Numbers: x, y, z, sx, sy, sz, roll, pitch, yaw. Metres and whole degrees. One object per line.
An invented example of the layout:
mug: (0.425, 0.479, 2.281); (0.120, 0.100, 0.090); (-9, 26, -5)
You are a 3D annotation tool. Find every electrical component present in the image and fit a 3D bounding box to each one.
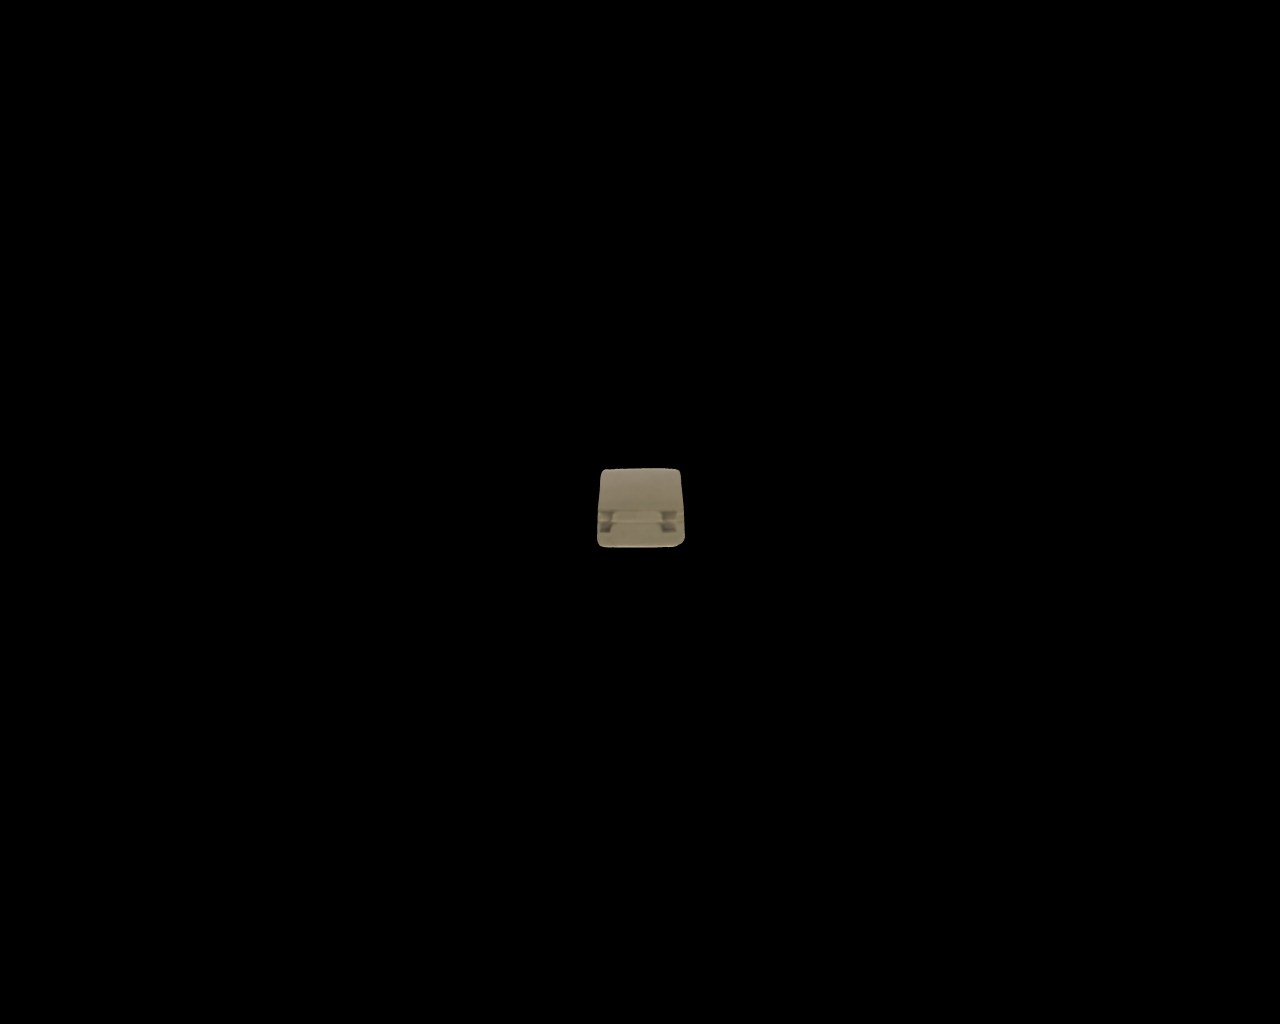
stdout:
electrical component: (0.001, -0.003, 0.650); (0.055, 0.047, 0.055); (0, 0, 0)
